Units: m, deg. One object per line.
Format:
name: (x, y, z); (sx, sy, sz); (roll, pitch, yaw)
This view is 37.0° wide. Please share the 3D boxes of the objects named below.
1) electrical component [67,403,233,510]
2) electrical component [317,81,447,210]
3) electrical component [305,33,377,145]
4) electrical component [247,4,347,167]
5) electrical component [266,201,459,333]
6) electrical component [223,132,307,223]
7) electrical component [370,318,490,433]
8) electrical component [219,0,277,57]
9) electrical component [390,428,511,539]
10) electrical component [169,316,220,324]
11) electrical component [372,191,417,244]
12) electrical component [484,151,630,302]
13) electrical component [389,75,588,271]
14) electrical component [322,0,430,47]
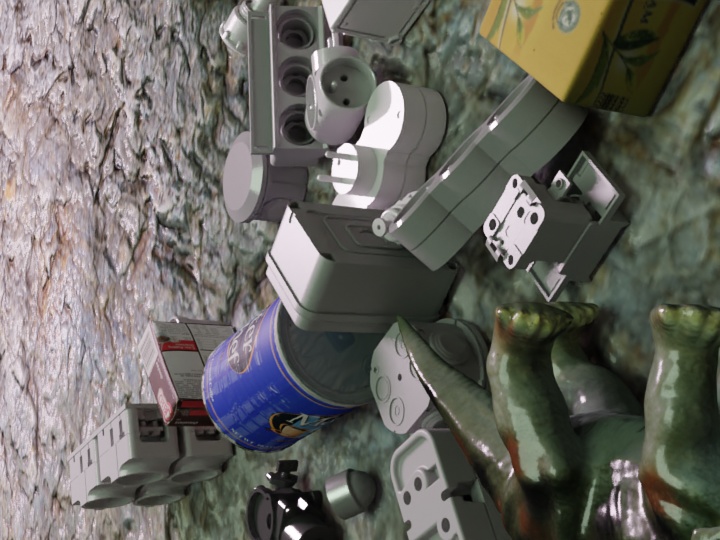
electrical component: (-0.213, 0.190, 1.077); (0.186, 0.105, 0.060); (-39, 54, 50)
electrical component: (0.004, -0.072, 0.783); (0.052, 0.074, 0.138); (52, 129, 48)
electrical component: (-0.018, -0.146, 0.828); (0.077, 0.044, 0.079); (131, 135, -73)
electrical component: (-0.054, -0.151, 0.897); (0.063, 0.079, 0.121); (131, 138, -75)
electrical component: (0.000, 0.000, 0.743); (0.078, 0.113, 0.057); (55, 132, 46)
electrical component: (-0.086, -0.080, 0.954); (0.080, 0.051, 0.080); (-11, 77, 58)
electrical component: (0.047, 0.072, 0.717); (0.080, 0.051, 0.080); (-10, 78, 58)
electrical component: (-0.099, -0.233, 1.002); (0.062, 0.048, 0.048); (-53, 44, 32)
electrical component: (0.065, 0.148, 0.670); (0.053, 0.059, 0.095); (-51, 45, 43)
electrical component: (-0.165, 0.067, 1.071); (0.040, 0.046, 0.040); (-11, 77, 58)
electrical component: (0.040, -0.033, 0.722); (0.040, 0.078, 0.040); (12, 106, 44)
electrical component: (0.110, -0.025, 0.615); (0.081, 0.064, 0.042); (-63, 37, 33)
electrical component: (0.088, -0.048, 0.655); (0.138, 0.074, 0.052); (-46, 6, 26)
electrical component: (0.012, -0.215, 0.799); (0.096, 0.062, 0.061); (-48, 47, 45)
